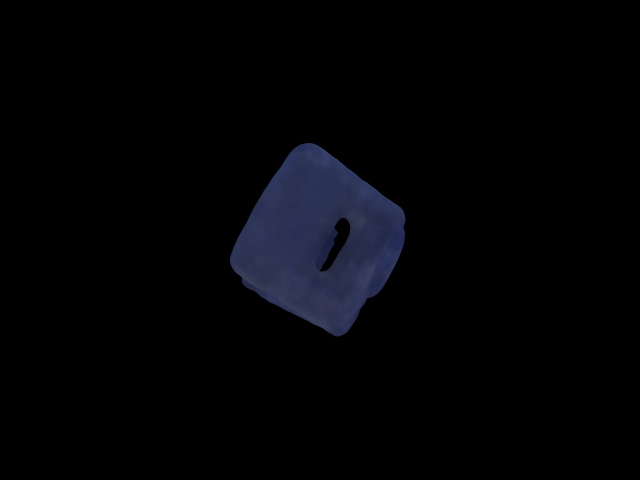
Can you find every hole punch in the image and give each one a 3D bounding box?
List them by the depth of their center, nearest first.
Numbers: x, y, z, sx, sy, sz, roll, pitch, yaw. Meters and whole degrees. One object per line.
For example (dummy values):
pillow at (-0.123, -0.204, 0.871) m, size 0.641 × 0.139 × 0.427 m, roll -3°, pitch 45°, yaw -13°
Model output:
hole punch at (0.004, 0.001, 0.400) m, size 0.101 × 0.091 × 0.109 m, roll 27°, pitch 76°, yaw 8°
